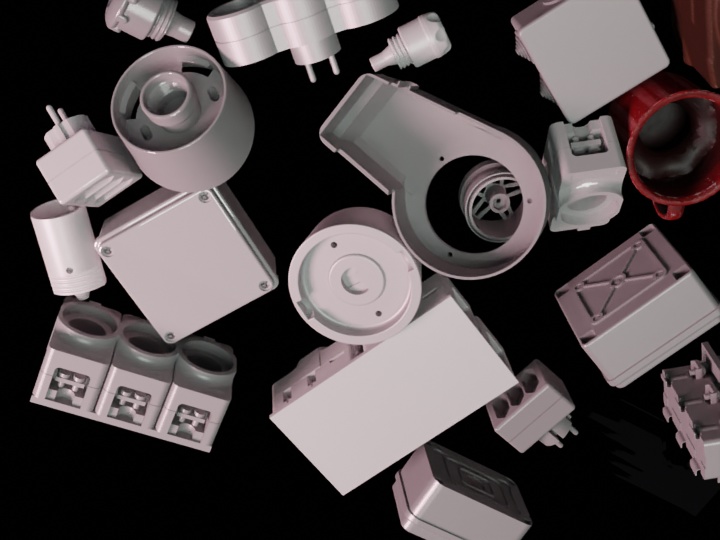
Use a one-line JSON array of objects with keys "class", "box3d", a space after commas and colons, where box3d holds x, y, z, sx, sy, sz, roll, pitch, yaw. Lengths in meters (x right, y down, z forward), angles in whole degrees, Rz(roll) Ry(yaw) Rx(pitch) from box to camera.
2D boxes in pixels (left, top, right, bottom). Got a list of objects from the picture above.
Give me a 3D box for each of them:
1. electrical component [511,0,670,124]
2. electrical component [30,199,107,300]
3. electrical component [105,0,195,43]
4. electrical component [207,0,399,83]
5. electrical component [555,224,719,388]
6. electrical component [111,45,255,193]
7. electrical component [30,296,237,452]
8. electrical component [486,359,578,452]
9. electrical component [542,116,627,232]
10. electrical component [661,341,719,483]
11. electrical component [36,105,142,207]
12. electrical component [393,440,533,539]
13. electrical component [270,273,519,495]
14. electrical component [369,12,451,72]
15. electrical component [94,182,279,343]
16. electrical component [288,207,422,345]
[{"class": "electrical component", "box3d": [0.174, -0.176, 0.826, 0.100, 0.048, 0.099, -31, 115, 10]}, {"class": "electrical component", "box3d": [-0.234, -0.013, 0.868, 0.043, 0.043, 0.081, -10, 116, -1]}, {"class": "electrical component", "box3d": [-0.153, -0.189, 0.791, 0.062, 0.048, 0.048, 24, 111, -23]}, {"class": "electrical component", "box3d": [-0.037, -0.177, 0.803, 0.138, 0.052, 0.073, -18, 116, 3]}, {"class": "electrical component", "box3d": [0.230, 0.028, 0.898, 0.109, 0.108, 0.056, -37, 111, 12]}, {"class": "electrical component", "box3d": [-0.134, -0.115, 0.806, 0.099, 0.099, 0.064, -21, 157, 5]}, {"class": "electrical component", "box3d": [-0.184, 0.082, 0.893, 0.150, 0.089, 0.061, 19, 113, -14]}, {"class": "electrical component", "box3d": [0.166, 0.133, 0.976, 0.077, 0.047, 0.066, 40, 106, -21]}, {"class": "electrical component", "box3d": [0.175, -0.071, 0.850, 0.050, 0.055, 0.089, -8, 153, -2]}, {"class": "electrical component", "box3d": [0.311, 0.129, 0.947, 0.063, 0.121, 0.078, -10, 116, 2]}, {"class": "electrical component", "box3d": [-0.216, -0.093, 0.824, 0.047, 0.066, 0.076, -33, 85, 10]}, {"class": "electrical component", "box3d": [0.092, 0.216, 0.992, 0.113, 0.078, 0.057, 27, 108, -17]}, {"class": "electrical component", "box3d": [0.027, 0.097, 0.938, 0.186, 0.060, 0.105, -35, 114, 11]}, {"class": "electrical component", "box3d": [0.037, -0.170, 0.824, 0.061, 0.035, 0.035, -25, 116, 10]}, {"class": "electrical component", "box3d": [-0.138, -0.013, 0.870, 0.109, 0.056, 0.108, -28, 115, 8]}, {"class": "electrical component", "box3d": [0.000, 0.000, 0.884, 0.108, 0.060, 0.108, 4, 116, 8]}]
